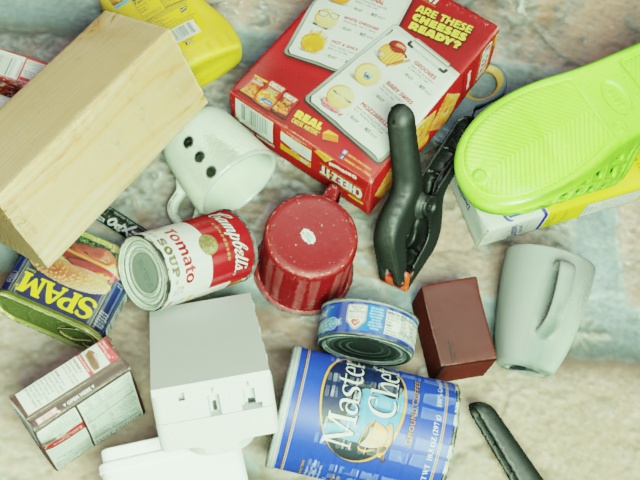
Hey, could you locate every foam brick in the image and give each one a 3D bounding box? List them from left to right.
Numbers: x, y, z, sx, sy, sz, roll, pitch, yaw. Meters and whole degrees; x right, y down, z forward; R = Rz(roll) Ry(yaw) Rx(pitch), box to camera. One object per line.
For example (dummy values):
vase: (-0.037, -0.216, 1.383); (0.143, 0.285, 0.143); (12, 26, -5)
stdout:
foam brick: (0.117, 0.080, 0.943); (0.053, 0.051, 0.078); (-7, 68, -8)

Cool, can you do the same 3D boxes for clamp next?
clamp: (0.081, -0.041, 0.947); (0.039, 0.120, 0.171); (20, 93, 45)
clamp: (0.182, 0.254, 0.885); (0.210, 0.036, 0.164); (30, 76, 4)

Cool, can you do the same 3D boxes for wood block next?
wood block: (-0.205, -0.088, 0.905); (0.091, 0.090, 0.206); (22, 62, 37)

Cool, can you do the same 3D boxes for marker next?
marker: (-0.174, -0.010, 0.967); (0.121, 0.020, 0.020); (32, 68, 7)

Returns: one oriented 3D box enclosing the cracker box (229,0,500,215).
cracker box: (0.043, -0.153, 1.017); (0.164, 0.072, 0.213); (34, 67, 15)

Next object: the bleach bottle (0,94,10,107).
bleach bottle: (-0.383, -0.110, 0.964); (0.251, 0.068, 0.102); (18, 74, 5)

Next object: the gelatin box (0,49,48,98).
gelatin box: (-0.263, -0.136, 0.981); (0.089, 0.073, 0.030); (17, 66, 1)

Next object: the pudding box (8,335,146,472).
pudding box: (-0.191, 0.133, 0.855); (0.090, 0.113, 0.039); (-34, 70, -19)

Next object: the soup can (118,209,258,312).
soup can: (-0.113, 0.016, 0.914); (0.102, 0.069, 0.068); (-18, 68, -44)

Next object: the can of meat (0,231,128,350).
can of meat: (-0.216, 0.039, 0.922); (0.102, 0.057, 0.084); (23, 64, 3)

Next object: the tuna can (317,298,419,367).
tuna can: (0.040, 0.080, 0.916); (0.086, 0.086, 0.033); (11, 68, -2)

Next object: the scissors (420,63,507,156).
scissors: (0.119, -0.119, 1.046); (0.201, 0.016, 0.096); (-13, 68, -11)

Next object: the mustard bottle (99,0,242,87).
mustard bottle: (-0.162, -0.234, 1.041); (0.096, 0.058, 0.192); (-30, 74, -10)

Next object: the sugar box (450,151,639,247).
sugar box: (0.216, -0.063, 1.017); (0.176, 0.048, 0.093); (-16, 70, -14)

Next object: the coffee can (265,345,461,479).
coffee can: (0.034, 0.152, 0.876); (0.140, 0.103, 0.102); (13, 67, -1)

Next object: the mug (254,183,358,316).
mug: (-0.006, 0.001, 0.946); (0.093, 0.081, 0.117); (25, 67, 5)
